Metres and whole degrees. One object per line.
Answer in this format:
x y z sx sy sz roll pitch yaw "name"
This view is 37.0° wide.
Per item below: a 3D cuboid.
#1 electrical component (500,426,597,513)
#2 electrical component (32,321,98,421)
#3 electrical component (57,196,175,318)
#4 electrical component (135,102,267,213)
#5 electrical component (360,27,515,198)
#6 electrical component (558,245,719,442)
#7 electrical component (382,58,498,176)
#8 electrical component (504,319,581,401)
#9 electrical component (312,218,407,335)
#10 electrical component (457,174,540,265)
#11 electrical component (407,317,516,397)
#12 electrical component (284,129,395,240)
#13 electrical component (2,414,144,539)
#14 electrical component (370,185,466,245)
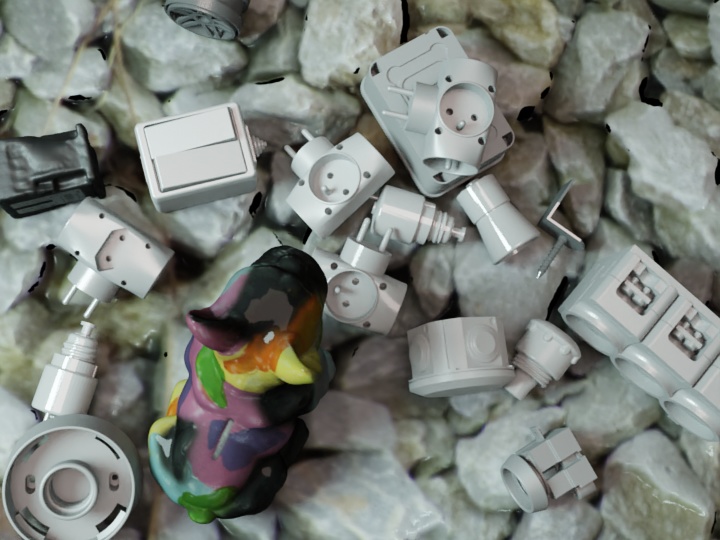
0.142 0.154 0.826 0.055 0.048 0.066 -28 86 -16 "electrical component"
-0.214 0.077 0.800 0.040 0.040 0.078 18 81 -3 "electrical component"
-0.194 -0.002 0.812 0.077 0.043 0.079 34 91 -7 "electrical component"
-0.118 -0.088 0.823 0.096 0.061 0.061 -14 84 -8 "electrical component"
0.060 -0.123 0.849 0.078 0.057 0.113 -30 86 -9 "electrical component"
0.233 0.059 0.825 0.150 0.089 0.061 41 80 1 "electrical component"
0.057 -0.117 0.794 0.079 0.044 0.077 12 81 -4 "electrical component"
0.138 0.072 0.837 0.048 0.048 0.062 38 87 0 "electrical component"
0.000 0.000 0.826 0.077 0.044 0.079 23 99 -3 "electrical component"
0.107 -0.043 0.852 0.044 0.044 0.065 -32 82 -9 "electrical component"
0.075 0.067 0.814 0.080 0.080 0.051 -5 78 -7 "electrical component"
-0.027 -0.077 0.838 0.077 0.044 0.079 -43 71 1 "electrical component"
-0.206 0.153 0.771 0.099 0.064 0.099 0 91 -10 "electrical component"
0.044 -0.039 0.844 0.078 0.040 0.040 17 81 -4 "electrical component"
